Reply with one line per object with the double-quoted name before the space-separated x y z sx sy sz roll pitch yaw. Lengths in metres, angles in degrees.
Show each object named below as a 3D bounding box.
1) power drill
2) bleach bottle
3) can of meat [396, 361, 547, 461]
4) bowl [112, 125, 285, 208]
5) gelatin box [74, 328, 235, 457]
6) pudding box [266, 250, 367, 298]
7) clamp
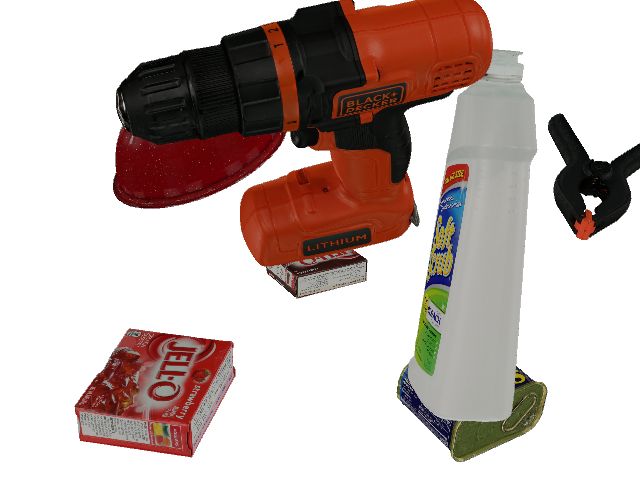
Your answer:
"power drill" -0.009 -0.051 0.574 0.184 0.057 0.188 -12 -24 -7
"bleach bottle" 0.110 -0.007 0.747 0.068 0.251 0.102 3 13 -7
"can of meat" 0.129 0.133 0.924 0.101 0.057 0.084 -17 38 -29
"bowl" -0.113 -0.095 0.906 0.162 0.055 0.162 -16 32 10
"gelatin box" -0.100 0.092 0.664 0.073 0.030 0.089 6 30 13
"pudding box" -0.006 0.035 1.453 0.113 0.039 0.090 -15 27 -26
"clamp" 0.282 -0.073 1.130 0.120 0.039 0.171 17 46 20
